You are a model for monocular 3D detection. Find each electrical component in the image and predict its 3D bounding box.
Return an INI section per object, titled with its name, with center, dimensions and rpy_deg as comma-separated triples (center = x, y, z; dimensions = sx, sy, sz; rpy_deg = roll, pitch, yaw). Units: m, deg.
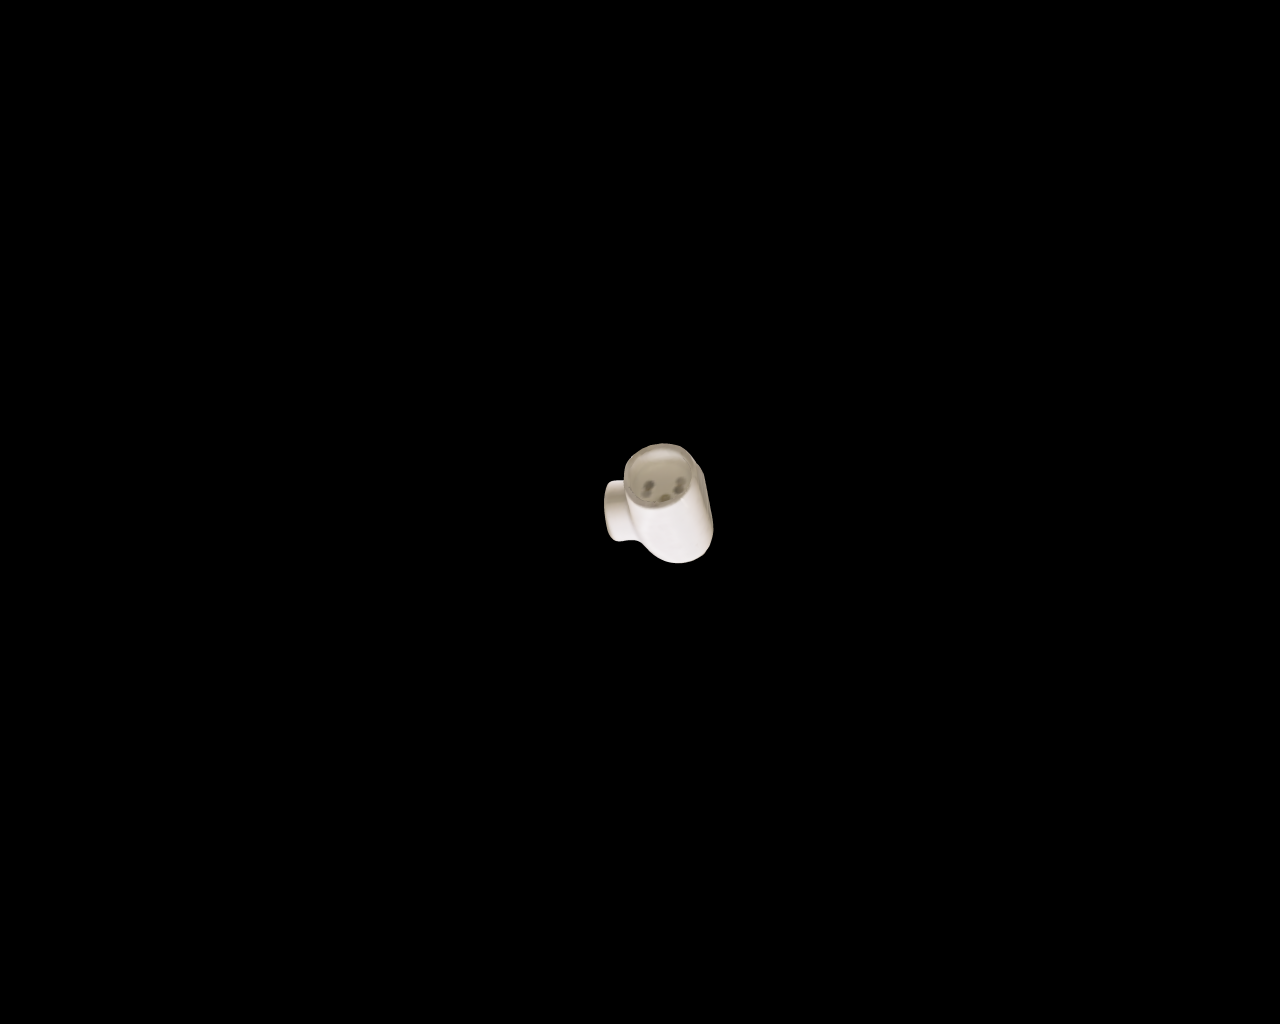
[electrical component]
center = 0.001, -0.003, 0.650
dimensions = 0.079, 0.044, 0.077
rpy_deg = -5, -28, 10
